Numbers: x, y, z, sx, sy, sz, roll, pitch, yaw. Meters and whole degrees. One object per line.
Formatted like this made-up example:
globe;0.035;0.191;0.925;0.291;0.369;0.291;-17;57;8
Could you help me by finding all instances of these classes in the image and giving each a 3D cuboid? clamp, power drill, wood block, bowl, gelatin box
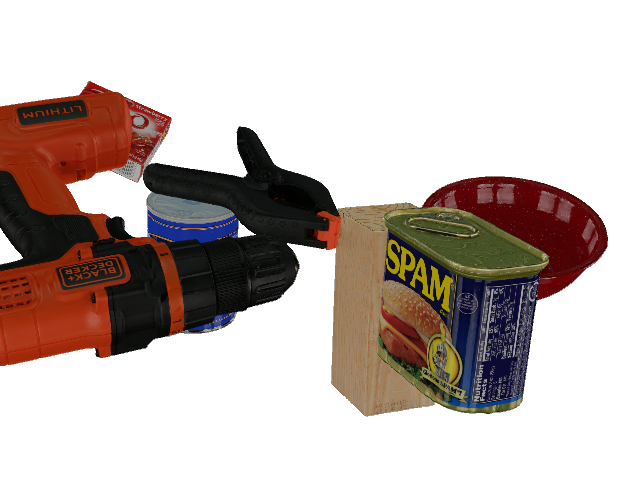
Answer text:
clamp;-0.059;-0.038;0.864;0.120;0.039;0.172;-26;42;-30
power drill;-0.125;-0.014;0.630;0.184;0.057;0.188;-10;43;-21
wood block;0.072;0.072;1.151;0.090;0.206;0.091;-6;19;-23
bowl;0.165;0.006;0.936;0.162;0.055;0.162;2;34;-1
gelatin box;-0.196;-0.104;1.010;0.089;0.073;0.030;25;-43;-3

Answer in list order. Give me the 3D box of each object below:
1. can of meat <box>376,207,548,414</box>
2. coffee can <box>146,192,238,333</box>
can of meat;0.073;0.036;0.582;0.057;0.084;0.102;-5;21;-25
coffee can;-0.143;0.019;1.197;0.103;0.140;0.103;3;24;-2
